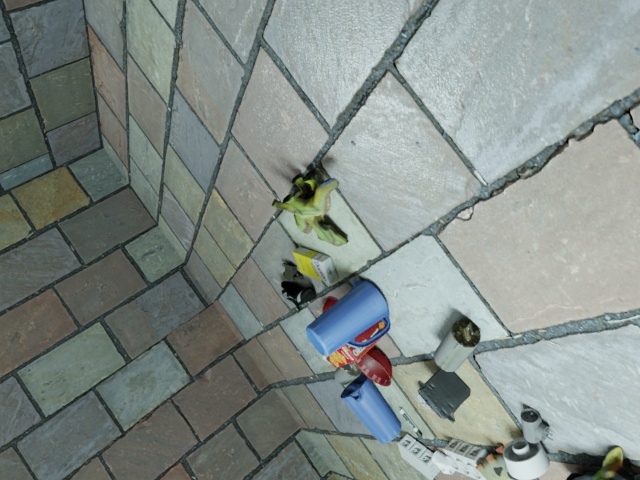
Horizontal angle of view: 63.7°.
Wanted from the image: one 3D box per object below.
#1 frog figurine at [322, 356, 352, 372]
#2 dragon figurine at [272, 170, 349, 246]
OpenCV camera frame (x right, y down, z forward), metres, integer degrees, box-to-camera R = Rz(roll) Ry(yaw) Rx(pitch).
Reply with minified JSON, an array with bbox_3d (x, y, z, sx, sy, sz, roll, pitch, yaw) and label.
[{"bbox_3d":[0.086,0.397,1.911,0.137,0.161,0.121,4,106,13],"label":"frog figurine"},{"bbox_3d":[0.005,-0.077,1.535,0.240,0.124,0.410,46,161,-22],"label":"dragon figurine"}]
